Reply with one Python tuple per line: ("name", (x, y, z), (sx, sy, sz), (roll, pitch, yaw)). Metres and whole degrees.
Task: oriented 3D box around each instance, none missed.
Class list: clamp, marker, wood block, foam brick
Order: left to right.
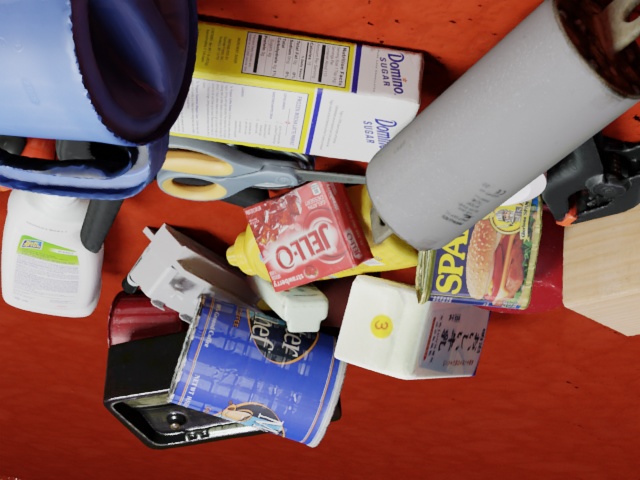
("marker", (-0.185, 0.032, 1.100), (0.020, 0.020, 0.121), (15, 157, -17))
("clamp", (-0.131, -0.060, 0.820), (0.164, 0.036, 0.210), (-11, 150, 1))
("foam brick", (0.023, 0.055, 1.011), (0.053, 0.078, 0.051), (2, 158, 19))
("clamp", (0.212, -0.051, 0.742), (0.120, 0.039, 0.171), (13, 162, 3))
("wood block", (0.288, 0.002, 0.776), (0.090, 0.090, 0.207), (24, 152, -35))

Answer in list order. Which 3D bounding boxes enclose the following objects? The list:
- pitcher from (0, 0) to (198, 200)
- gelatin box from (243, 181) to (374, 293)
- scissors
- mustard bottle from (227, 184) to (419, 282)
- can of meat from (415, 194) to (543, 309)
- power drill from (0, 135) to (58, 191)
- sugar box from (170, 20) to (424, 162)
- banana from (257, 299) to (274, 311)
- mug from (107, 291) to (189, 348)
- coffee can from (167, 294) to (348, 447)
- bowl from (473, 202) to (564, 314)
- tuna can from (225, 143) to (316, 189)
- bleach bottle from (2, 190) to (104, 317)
("pitcher", (-0.199, -0.111, 0.603), (0.243, 0.149, 0.145), (3, 169, 21))
("gelatin box", (-0.010, -0.005, 0.834), (0.089, 0.073, 0.030), (-19, -176, 40))
("scissors", (-0.036, -0.043, 0.782), (0.201, 0.016, 0.096), (12, 157, -10))
("mustard bottle", (-0.006, 0.001, 0.912), (0.192, 0.058, 0.096), (-11, 151, 38))
("can of meat", (0.122, 0.002, 0.822), (0.084, 0.102, 0.057), (5, -162, -1))
("power drill", (-0.307, -0.092, 0.792), (0.185, 0.057, 0.187), (2, 159, 21))
("sugar box", (-0.027, -0.097, 0.701), (0.176, 0.048, 0.093), (6, 158, -5))
("banana", (-0.043, 0.056, 1.096), (0.198, 0.037, 0.069), (-7, 170, 35))
("mug", (-0.176, 0.102, 1.188), (0.081, 0.093, 0.117), (-3, 173, 12))
("coffee can", (-0.056, 0.118, 0.964), (0.140, 0.102, 0.103), (18, 157, -7))
("bowl", (0.165, 0.023, 0.915), (0.162, 0.055, 0.162), (7, 158, 3))
("tuna can", (-0.044, -0.070, 0.789), (0.086, 0.033, 0.086), (6, 159, 2))
("bleach bottle", (-0.239, 0.000, 0.985), (0.102, 0.068, 0.251), (9, 156, -15))
